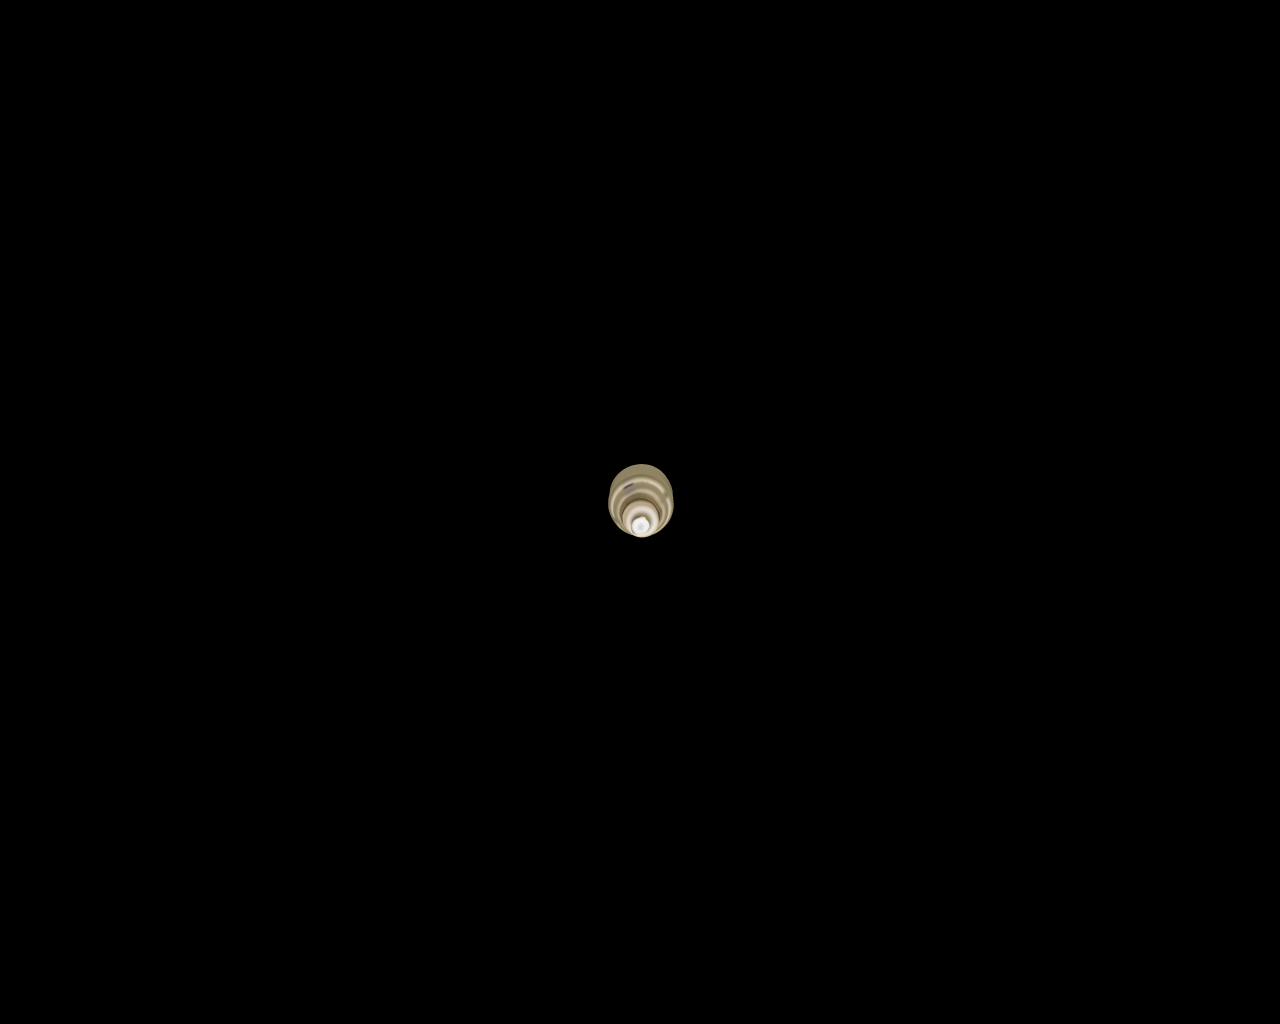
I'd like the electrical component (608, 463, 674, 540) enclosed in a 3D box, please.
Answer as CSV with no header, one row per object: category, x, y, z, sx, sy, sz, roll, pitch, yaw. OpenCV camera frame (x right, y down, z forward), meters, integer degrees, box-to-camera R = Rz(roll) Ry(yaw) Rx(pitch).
electrical component,0.001,-0.003,0.650,0.040,0.040,0.078,0,17,0
